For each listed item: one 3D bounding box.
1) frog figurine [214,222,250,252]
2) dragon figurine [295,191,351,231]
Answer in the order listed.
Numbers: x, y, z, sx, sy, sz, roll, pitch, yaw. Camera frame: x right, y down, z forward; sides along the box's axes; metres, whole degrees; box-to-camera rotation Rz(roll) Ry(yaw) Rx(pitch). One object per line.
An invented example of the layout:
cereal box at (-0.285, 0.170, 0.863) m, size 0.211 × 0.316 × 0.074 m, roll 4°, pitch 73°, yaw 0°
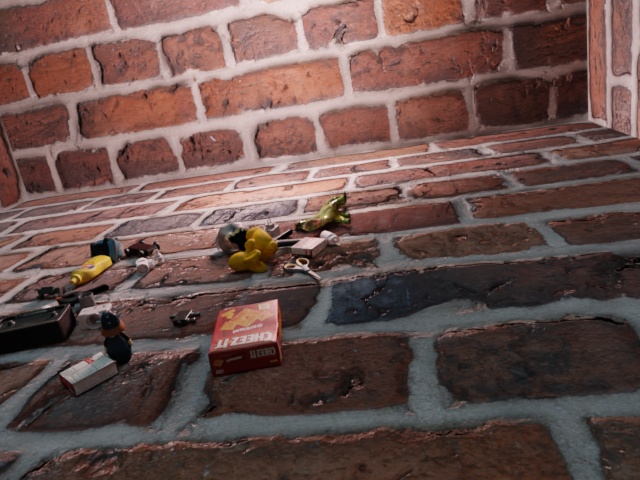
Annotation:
frog figurine at (-0.334, -0.010, 1.992) m, size 0.136 × 0.123 × 0.159 m, roll 18°, pitch -6°, yaw -29°
dragon figurine at (0.006, -0.108, 2.136) m, size 0.242 × 0.121 × 0.414 m, roll -17°, pitch 10°, yaw 5°
